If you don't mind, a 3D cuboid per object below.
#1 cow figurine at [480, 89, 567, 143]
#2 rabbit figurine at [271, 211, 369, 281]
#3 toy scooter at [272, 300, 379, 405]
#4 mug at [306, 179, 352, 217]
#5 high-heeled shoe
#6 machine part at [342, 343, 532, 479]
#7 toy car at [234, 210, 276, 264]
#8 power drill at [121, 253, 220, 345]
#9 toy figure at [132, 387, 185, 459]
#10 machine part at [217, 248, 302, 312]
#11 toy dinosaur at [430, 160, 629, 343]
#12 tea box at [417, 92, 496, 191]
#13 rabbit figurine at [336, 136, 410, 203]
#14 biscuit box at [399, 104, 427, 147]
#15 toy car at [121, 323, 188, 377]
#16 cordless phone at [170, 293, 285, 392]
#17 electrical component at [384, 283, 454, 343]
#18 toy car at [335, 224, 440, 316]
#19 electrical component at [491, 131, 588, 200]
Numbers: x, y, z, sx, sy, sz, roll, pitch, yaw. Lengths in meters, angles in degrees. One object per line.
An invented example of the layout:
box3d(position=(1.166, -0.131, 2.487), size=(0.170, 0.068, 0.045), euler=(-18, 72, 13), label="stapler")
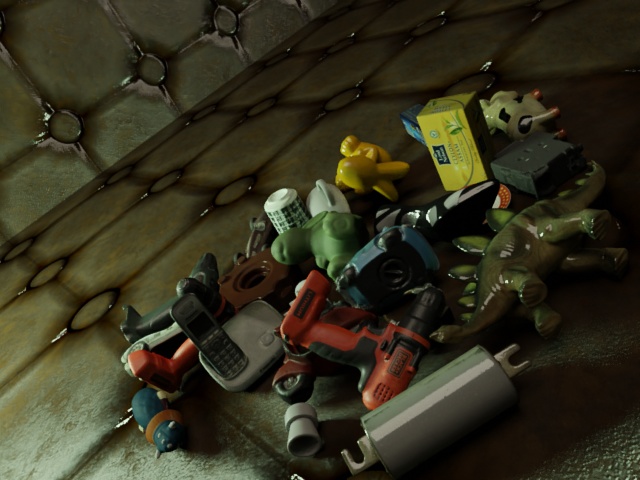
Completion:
box3d(position=(0.387, -0.240, 1.067), size=(0.127, 0.085, 0.195), euler=(-22, 35, 11), label="cow figurine")
box3d(position=(-0.002, -0.003, 0.985), size=(0.170, 0.121, 0.159), euler=(-4, 19, 15), label="rabbit figurine")
box3d(position=(-0.005, 0.150, 0.810), size=(0.184, 0.075, 0.135), euler=(-36, 40, -6), label="toy scooter")
box3d(position=(0.026, -0.068, 1.105), size=(0.081, 0.109, 0.107), euler=(-21, 39, -13), label="mug")
box3d(position=(0.189, -0.058, 0.911), size=(0.248, 0.086, 0.145), euler=(-41, 42, 32), label="high-heeled shoe")
box3d(position=(0.137, 0.197, 0.619), size=(0.243, 0.079, 0.079), euler=(-31, 29, -3), label="machine part")
box3d(position=(-0.133, -0.006, 1.200), size=(0.089, 0.053, 0.202), euler=(-13, 32, 22), label="toy car")
box3d(position=(-0.303, 0.131, 1.122), size=(0.207, 0.085, 0.232), euler=(-22, 32, -1), label="power drill")
box3d(position=(-0.251, 0.285, 0.847), size=(0.058, 0.064, 0.155), euler=(-3, 17, -37), label="toy figure")
box3d(position=(-0.118, 0.086, 1.039), size=(0.179, 0.056, 0.179), euler=(-21, 32, 14), label="machine part")
box3d(position=(0.305, 0.002, 0.745), size=(0.471, 0.105, 0.199), euler=(-32, 23, -25), label="toy dinosaur")
box3d(position=(0.259, -0.178, 0.992), size=(0.098, 0.169, 0.068), euler=(-2, 40, 43), label="tea box")
box3d(position=(0.095, -0.134, 1.107), size=(0.162, 0.121, 0.173), euler=(26, 15, 15), label="rabbit figurine")
box3d(position=(0.252, -0.257, 1.233), size=(0.063, 0.059, 0.203), euler=(-31, 30, 2), label="biscuit box")
box3d(position=(-0.267, 0.190, 0.992), size=(0.202, 0.073, 0.056), euler=(-30, 33, 0), label="toy car")
box3d(position=(-0.142, 0.134, 0.854), size=(0.146, 0.184, 0.089), euler=(-42, 27, -19), label="cordless phone")
box3d(position=(0.144, 0.111, 0.776), size=(0.102, 0.045, 0.078), euler=(-43, 30, -22), label="electrical component")
box3d(position=(0.106, 0.048, 0.868), size=(0.161, 0.109, 0.103), euler=(-39, 5, 9), label="toy car")
box3d(position=(0.372, -0.133, 0.940), size=(0.115, 0.058, 0.134), euler=(-34, 30, -10), label="electrical component")
